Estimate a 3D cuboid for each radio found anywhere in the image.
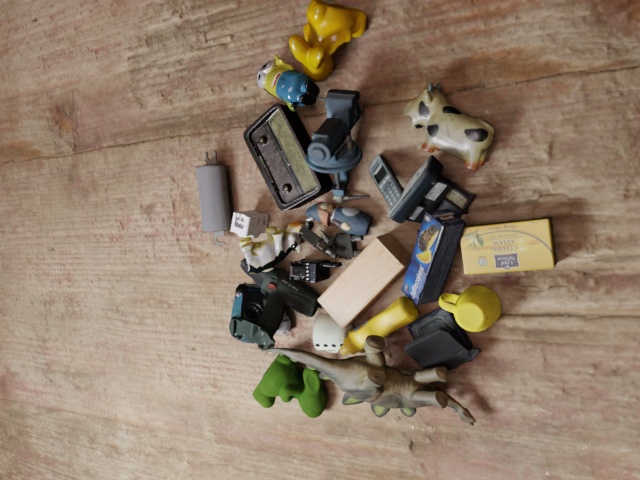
[{"bbox_3d":[-0.078,-0.190,1.264,0.131,0.073,0.229,-30,81,28],"label":"radio"}]

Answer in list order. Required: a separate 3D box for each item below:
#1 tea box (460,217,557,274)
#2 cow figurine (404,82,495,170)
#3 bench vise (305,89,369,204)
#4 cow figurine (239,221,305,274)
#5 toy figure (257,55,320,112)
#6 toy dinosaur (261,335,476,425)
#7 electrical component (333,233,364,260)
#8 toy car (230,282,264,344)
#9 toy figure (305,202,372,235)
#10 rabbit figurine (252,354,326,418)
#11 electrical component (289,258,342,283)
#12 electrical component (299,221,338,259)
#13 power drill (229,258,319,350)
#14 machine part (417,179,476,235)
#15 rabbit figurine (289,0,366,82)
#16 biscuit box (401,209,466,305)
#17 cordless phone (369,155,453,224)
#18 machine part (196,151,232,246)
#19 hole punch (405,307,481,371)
[{"bbox_3d":[0.368,0.011,1.054,0.170,0.068,0.098,-8,92,28],"label":"tea box"},{"bbox_3d":[0.255,-0.234,1.075,0.195,0.085,0.127,30,115,24],"label":"cow figurine"},{"bbox_3d":[0.040,-0.194,1.163,0.129,0.224,0.240,3,131,12],"label":"bench vise"},{"bbox_3d":[-0.102,0.019,1.278,0.167,0.068,0.098,-21,112,-13],"label":"cow figurine"},{"bbox_3d":[-0.072,-0.345,1.212,0.180,0.089,0.082,34,78,37],"label":"toy figure"},{"bbox_3d":[0.104,0.296,1.140,0.472,0.105,0.198,24,141,1],"label":"toy dinosaur"},{"bbox_3d":[0.061,0.014,1.242,0.094,0.021,0.063,-5,94,34],"label":"electrical component"},{"bbox_3d":[-0.174,0.192,1.342,0.102,0.109,0.162,115,154,-52],"label":"toy car"},{"bbox_3d":[0.040,-0.053,1.216,0.155,0.064,0.057,18,96,14],"label":"toy figure"},{"bbox_3d":[-0.050,0.352,1.314,0.170,0.121,0.159,35,106,1],"label":"rabbit figurine"},{"bbox_3d":[-0.006,0.071,1.260,0.119,0.075,0.047,4,97,25],"label":"electrical component"},{"bbox_3d":[-0.003,-0.004,1.234,0.045,0.078,0.102,-55,41,3],"label":"electrical component"},{"bbox_3d":[-0.131,0.149,1.269,0.232,0.207,0.085,23,130,12],"label":"power drill"},{"bbox_3d":[0.257,-0.053,1.123,0.084,0.039,0.138,33,109,12],"label":"machine part"},{"bbox_3d":[0.010,-0.419,1.161,0.122,0.162,0.173,28,127,10],"label":"rabbit figurine"},{"bbox_3d":[0.228,0.038,1.097,0.059,0.063,0.202,48,136,44],"label":"biscuit box"},{"bbox_3d":[0.176,-0.137,1.120,0.146,0.088,0.184,-55,44,32],"label":"cordless phone"},{"bbox_3d":[-0.272,-0.106,1.376,0.079,0.079,0.243,-2,96,28],"label":"machine part"},{"bbox_3d":[0.252,0.215,1.141,0.142,0.092,0.115,-35,111,25],"label":"hole punch"}]
